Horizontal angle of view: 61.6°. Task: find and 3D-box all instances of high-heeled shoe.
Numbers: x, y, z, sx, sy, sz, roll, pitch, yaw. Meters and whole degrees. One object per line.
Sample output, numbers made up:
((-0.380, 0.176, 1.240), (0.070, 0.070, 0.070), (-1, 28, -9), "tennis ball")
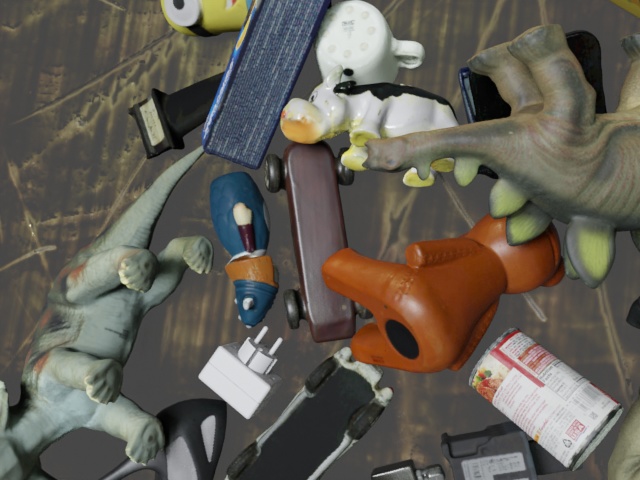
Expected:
((-0.121, 0.286, 0.536), (0.145, 0.086, 0.248), (-25, 99, -23), "high-heeled shoe")

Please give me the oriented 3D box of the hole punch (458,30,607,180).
((0.193, -0.124, 0.500), (0.142, 0.092, 0.115), (-13, 107, 8), "hole punch")

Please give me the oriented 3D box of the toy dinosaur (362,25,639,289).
((0.267, -0.064, 0.408), (0.472, 0.105, 0.198), (-5, 102, -3), "toy dinosaur")

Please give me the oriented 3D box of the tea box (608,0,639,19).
((0.354, -0.232, 0.477), (0.170, 0.068, 0.098), (41, 93, 14), "tea box")

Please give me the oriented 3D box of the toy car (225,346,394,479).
((-0.014, 0.192, 0.516), (0.074, 0.056, 0.201), (43, 92, 19), "toy car")

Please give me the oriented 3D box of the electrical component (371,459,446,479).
((0.077, 0.245, 0.507), (0.094, 0.021, 0.063), (-19, 81, 8), "electrical component")

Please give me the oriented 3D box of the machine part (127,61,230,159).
((-0.142, -0.147, 0.589), (0.139, 0.039, 0.084), (-28, 71, 10), "machine part")

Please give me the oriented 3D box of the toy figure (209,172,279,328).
((-0.074, 0.009, 0.542), (0.058, 0.064, 0.154), (-16, 83, 12), "toy figure")

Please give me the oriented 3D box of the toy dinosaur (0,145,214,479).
((-0.226, 0.082, 0.531), (0.192, 0.131, 0.405), (-3, 55, 26), "toy dinosaur")

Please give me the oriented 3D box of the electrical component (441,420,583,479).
((0.173, 0.204, 0.479), (0.119, 0.047, 0.074), (-10, 82, 12), "electrical component")

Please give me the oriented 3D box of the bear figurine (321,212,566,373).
((0.120, 0.027, 0.480), (0.196, 0.132, 0.120), (-36, 115, -30), "bear figurine")

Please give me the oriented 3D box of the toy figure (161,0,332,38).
((-0.079, -0.254, 0.566), (0.180, 0.089, 0.082), (-4, 74, 3), "toy figure")

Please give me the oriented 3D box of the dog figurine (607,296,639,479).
((0.285, 0.136, 0.447), (0.172, 0.121, 0.190), (-22, 66, 5), "dog figurine")

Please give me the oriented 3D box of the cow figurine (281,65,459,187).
((0.049, -0.117, 0.506), (0.167, 0.068, 0.098), (15, 67, -13), "cow figurine")

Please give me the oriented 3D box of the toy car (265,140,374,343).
((-0.001, -0.002, 0.535), (0.089, 0.053, 0.202), (-8, 84, -10), "toy car")

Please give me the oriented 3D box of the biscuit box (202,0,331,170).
((-0.054, -0.171, 0.520), (0.063, 0.059, 0.202), (19, 111, -20), "biscuit box")
